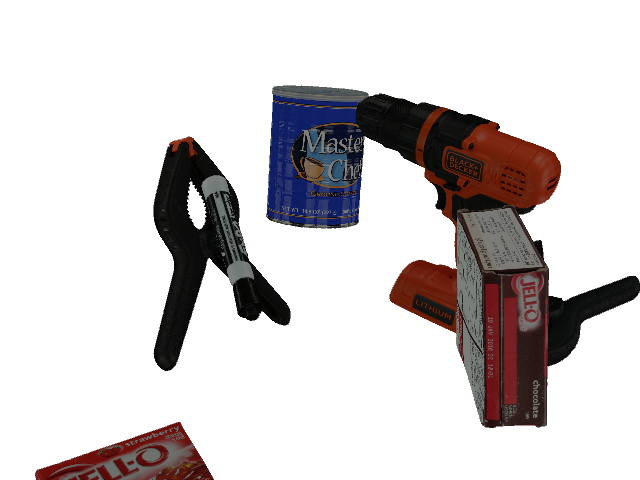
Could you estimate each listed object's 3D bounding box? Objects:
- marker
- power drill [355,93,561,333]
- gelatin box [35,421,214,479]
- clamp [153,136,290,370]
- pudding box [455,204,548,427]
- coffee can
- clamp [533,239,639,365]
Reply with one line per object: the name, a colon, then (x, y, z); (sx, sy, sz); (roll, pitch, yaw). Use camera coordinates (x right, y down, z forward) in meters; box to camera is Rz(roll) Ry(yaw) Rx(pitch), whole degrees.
marker: (-0.062, 0.005, 0.755); (0.020, 0.121, 0.020); (-13, -34, -9)
power drill: (0.103, -0.021, 0.898); (0.185, 0.188, 0.057); (26, 41, 31)
gelatin box: (-0.106, 0.142, 0.592); (0.089, 0.030, 0.073); (-16, 28, -20)
clamp: (-0.102, 0.007, 1.015); (0.036, 0.210, 0.164); (-8, 0, 44)
pudding box: (0.100, 0.038, 0.593); (0.039, 0.090, 0.113); (-3, 19, -1)
coffee can: (-0.004, -0.092, 1.147); (0.103, 0.140, 0.103); (4, 12, -1)
clamp: (0.217, 0.064, 1.044); (0.171, 0.039, 0.120); (-36, 43, -29)
